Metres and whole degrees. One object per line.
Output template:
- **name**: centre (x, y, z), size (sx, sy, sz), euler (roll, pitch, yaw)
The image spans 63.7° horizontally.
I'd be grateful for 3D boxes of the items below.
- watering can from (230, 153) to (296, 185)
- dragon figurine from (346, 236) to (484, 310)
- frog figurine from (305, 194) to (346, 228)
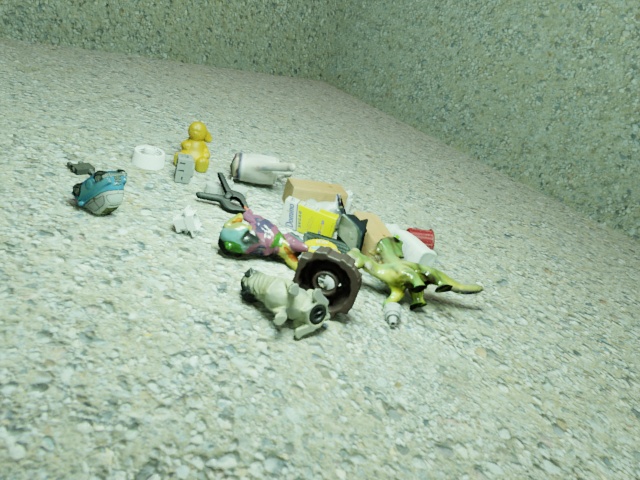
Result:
- **watering can**: centre (-0.201, -0.252, 1.804), size (0.224, 0.104, 0.347), euler (6, 0, -11)
- **dragon figurine**: centre (0.249, 0.071, 1.447), size (0.410, 0.119, 0.248), euler (1, 45, -30)
- **frog figurine**: centre (0.005, -0.087, 1.726), size (0.159, 0.120, 0.140), euler (-18, 35, 7)
